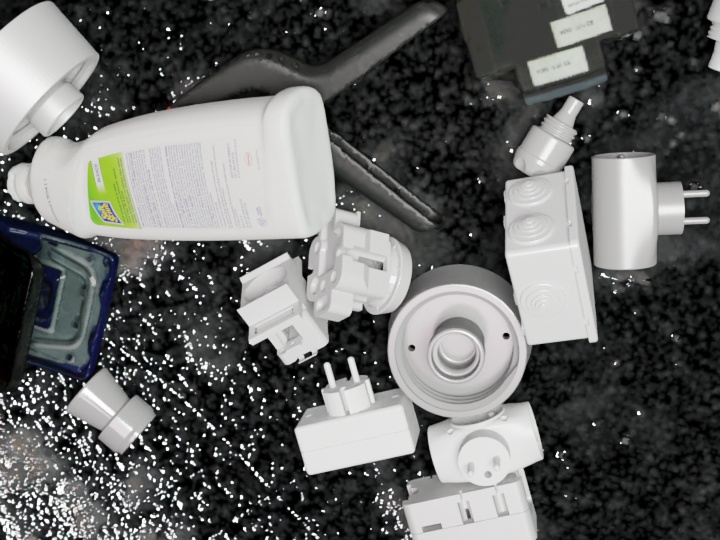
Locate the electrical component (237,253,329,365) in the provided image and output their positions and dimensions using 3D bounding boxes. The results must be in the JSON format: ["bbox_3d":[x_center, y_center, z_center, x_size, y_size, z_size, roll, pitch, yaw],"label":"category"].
[{"bbox_3d":[-0.055,0.031,0.787,0.042,0.081,0.063,-27,119,13],"label":"electrical component"}]

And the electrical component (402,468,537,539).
[{"bbox_3d":[0.084,0.184,0.806,0.089,0.050,0.055,-14,99,11],"label":"electrical component"}]

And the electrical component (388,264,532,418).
[{"bbox_3d":[0.071,0.054,0.777,0.108,0.060,0.108,2,102,8],"label":"electrical component"}]

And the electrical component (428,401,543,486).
[{"bbox_3d":[0.090,0.131,0.779,0.077,0.079,0.044,-16,99,11],"label":"electrical component"}]

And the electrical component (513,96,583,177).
[{"bbox_3d":[0.135,-0.092,0.751,0.035,0.035,0.061,31,102,1],"label":"electrical component"}]

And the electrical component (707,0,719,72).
[{"bbox_3d":[0.252,-0.162,0.715,0.048,0.048,0.062,18,110,4],"label":"electrical component"}]

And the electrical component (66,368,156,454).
[{"bbox_3d":[-0.192,0.110,0.834,0.055,0.045,0.045,41,104,-2],"label":"electrical component"}]

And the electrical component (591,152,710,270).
[{"bbox_3d":[0.202,-0.042,0.746,0.079,0.043,0.077,-2,101,9],"label":"electrical component"}]

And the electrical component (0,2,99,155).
[{"bbox_3d":[-0.232,-0.129,0.762,0.060,0.108,0.108,43,104,-8],"label":"electrical component"}]

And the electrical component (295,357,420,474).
[{"bbox_3d":[-0.006,0.102,0.804,0.083,0.047,0.075,-14,99,11],"label":"electrical component"}]

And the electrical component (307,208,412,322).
[{"bbox_3d":[0.000,0.000,0.770,0.057,0.058,0.078,14,67,-27],"label":"electrical component"}]

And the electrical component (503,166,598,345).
[{"bbox_3d":[0.128,-0.008,0.728,0.048,0.099,0.099,-8,128,15],"label":"electrical component"}]
